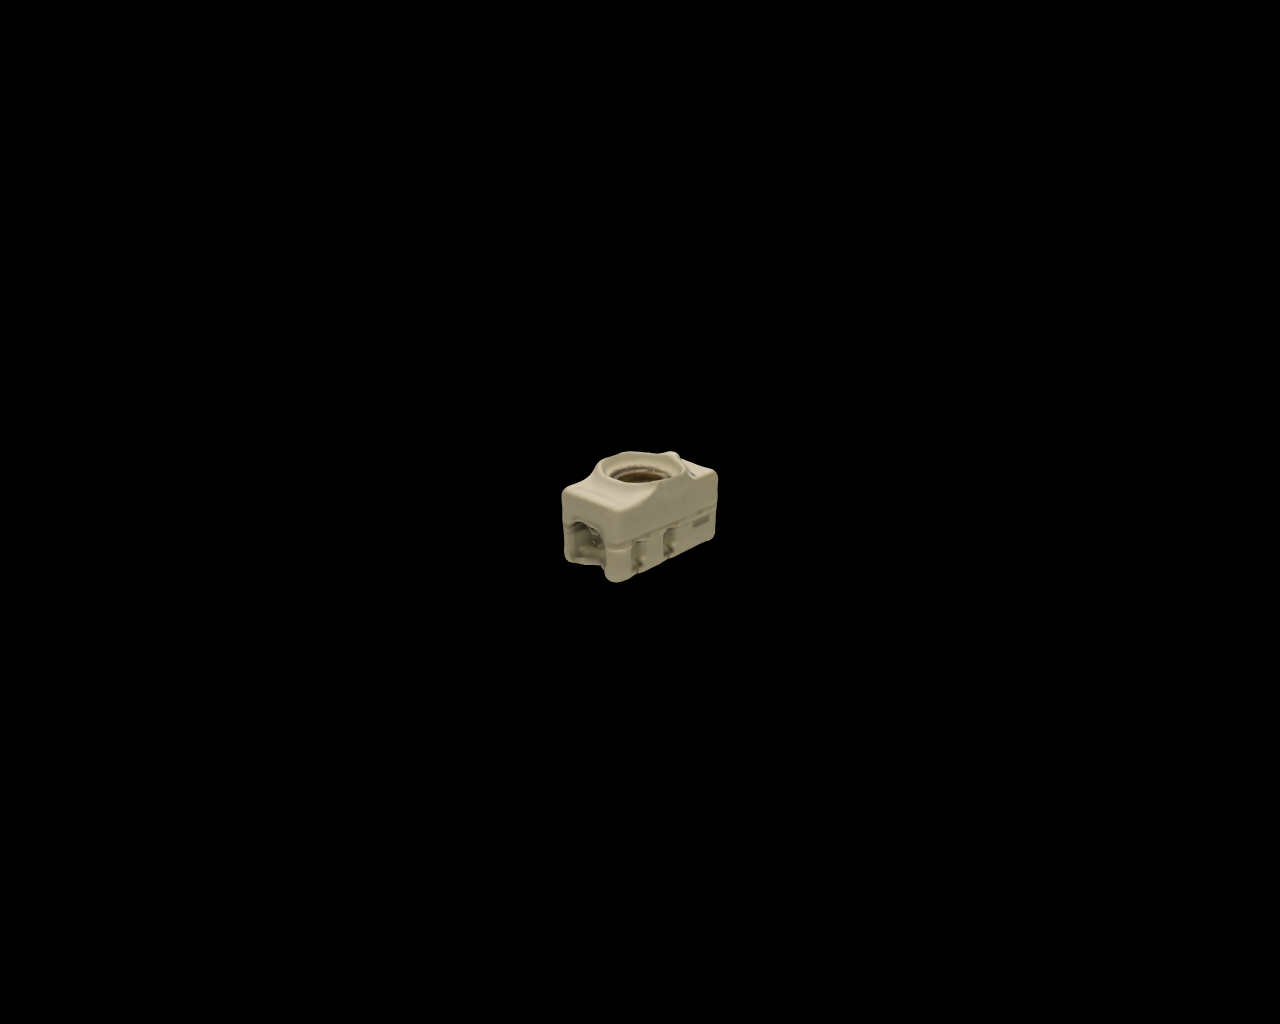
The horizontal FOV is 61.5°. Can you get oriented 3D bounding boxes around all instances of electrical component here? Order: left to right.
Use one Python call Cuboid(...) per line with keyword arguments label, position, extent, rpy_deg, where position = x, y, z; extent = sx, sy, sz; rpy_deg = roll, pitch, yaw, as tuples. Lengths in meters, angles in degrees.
Cuboid(label="electrical component", position=(0.001, -0.003, 0.650), extent=(0.050, 0.055, 0.090), rpy_deg=(22, 32, 40))
